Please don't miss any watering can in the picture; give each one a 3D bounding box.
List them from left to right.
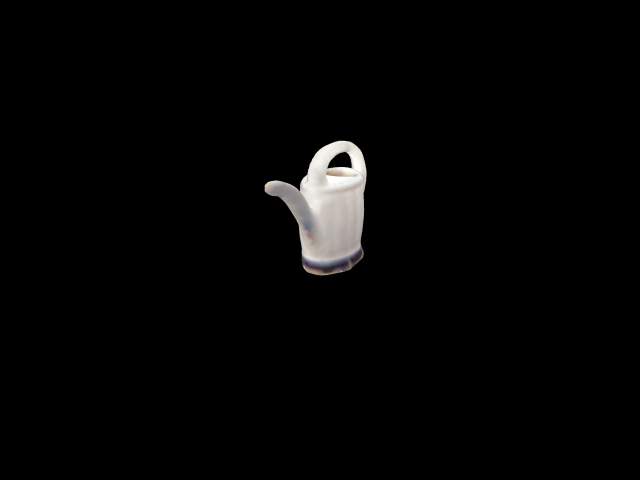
[{"bbox_3d":[0.003,-0.043,0.850,0.104,0.221,0.352,9,21,24],"label":"watering can"}]
